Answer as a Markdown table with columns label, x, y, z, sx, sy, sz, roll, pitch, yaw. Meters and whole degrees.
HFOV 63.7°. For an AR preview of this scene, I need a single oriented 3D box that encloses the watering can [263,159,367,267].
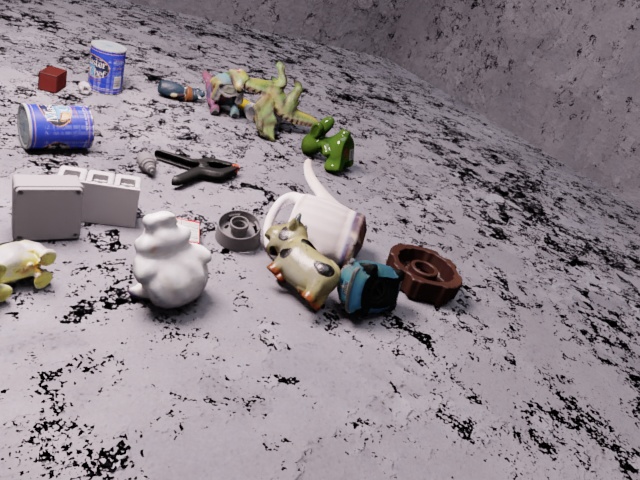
| label | x | y | z | sx | sy | sz | roll | pitch | yaw |
| --- | --- | --- | --- | --- | --- | --- | --- | --- | --- |
| watering can | 0.004 | -0.060 | 1.189 | 0.224 | 0.101 | 0.356 | 19 | 46 | 3 |

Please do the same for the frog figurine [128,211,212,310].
| label | x | y | z | sx | sy | sz | roll | pitch | yaw |
| --- | --- | --- | --- | --- | --- | --- | --- | --- | --- |
| frog figurine | -0.244 | 0.031 | 0.861 | 0.138 | 0.156 | 0.125 | -6 | 39 | -39 |

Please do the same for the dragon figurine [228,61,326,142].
| label | x | y | z | sx | sy | sz | roll | pitch | yaw |
| --- | --- | --- | --- | --- | --- | --- | --- | --- | --- |
| dragon figurine | -0.142 | -0.428 | 1.721 | 0.405 | 0.121 | 0.247 | 46 | 58 | -27 |
